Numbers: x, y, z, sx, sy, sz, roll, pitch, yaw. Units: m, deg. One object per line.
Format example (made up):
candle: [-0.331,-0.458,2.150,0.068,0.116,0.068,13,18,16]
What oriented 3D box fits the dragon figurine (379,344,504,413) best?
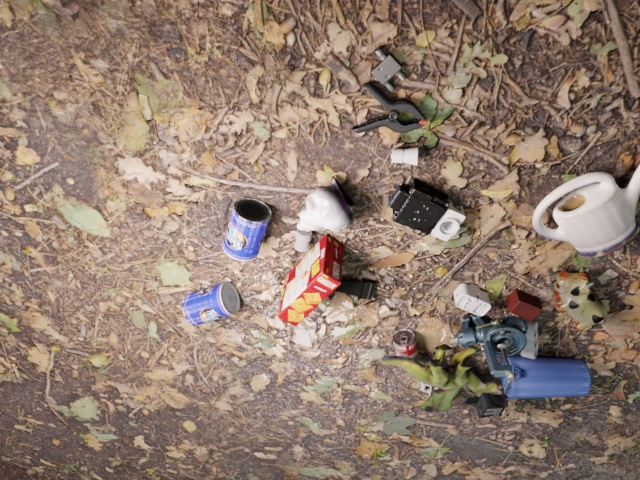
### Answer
dragon figurine: [0.369,0.447,1.591,0.410,0.124,0.238,1,114,-5]

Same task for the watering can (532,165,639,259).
watering can: [0.693,-0.083,1.229,0.344,0.106,0.221,-30,118,25]

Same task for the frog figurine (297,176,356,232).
frog figurine: [0.004,-0.067,1.322,0.158,0.125,0.135,-33,136,13]
